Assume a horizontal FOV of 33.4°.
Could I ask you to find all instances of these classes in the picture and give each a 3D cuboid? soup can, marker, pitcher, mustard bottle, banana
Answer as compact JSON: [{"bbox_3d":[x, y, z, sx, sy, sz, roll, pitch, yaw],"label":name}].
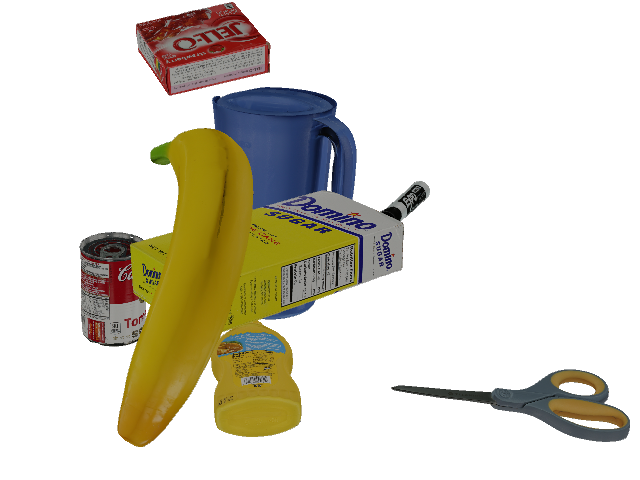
[{"bbox_3d":[-0.216,0.051,1.115,0.068,0.102,0.068,3,23,-2],"label":"soup can"},{"bbox_3d":[0.075,-0.031,0.963,0.020,0.020,0.121,0,16,21],"label":"marker"},{"bbox_3d":[-0.045,-0.039,1.165,0.145,0.243,0.149,-1,20,-8],"label":"pitcher"},{"bbox_3d":[-0.079,0.148,1.244,0.096,0.058,0.191,-4,30,-6],"label":"mustard bottle"},{"bbox_3d":[-0.061,0.005,0.513,0.037,0.198,0.070,26,-52,-23],"label":"banana"}]

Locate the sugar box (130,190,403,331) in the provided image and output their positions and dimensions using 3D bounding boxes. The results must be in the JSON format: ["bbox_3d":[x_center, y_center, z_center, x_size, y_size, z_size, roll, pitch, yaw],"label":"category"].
[{"bbox_3d":[-0.035,0.011,0.757,0.175,0.048,0.093,-21,31,-35],"label":"sugar box"}]

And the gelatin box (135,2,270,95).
[{"bbox_3d":[-0.094,-0.155,0.854,0.089,0.030,0.073,-17,45,-19],"label":"gelatin box"}]

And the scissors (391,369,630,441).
[{"bbox_3d":[0.170,0.130,0.935,0.202,0.016,0.096,14,29,11],"label":"scissors"}]
